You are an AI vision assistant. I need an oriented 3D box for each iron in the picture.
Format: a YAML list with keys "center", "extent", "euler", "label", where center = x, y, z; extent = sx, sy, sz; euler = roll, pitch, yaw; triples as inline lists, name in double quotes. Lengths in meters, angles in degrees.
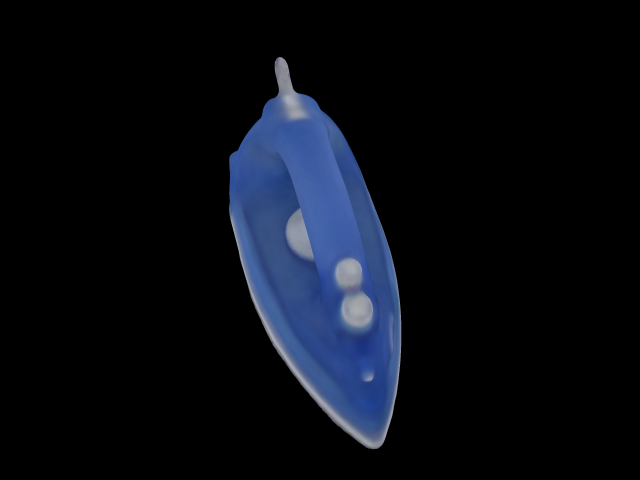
- center: [0.004, 0.001, 0.400]
  extent: [0.119, 0.141, 0.258]
  euler: [-14, 58, -9]
  label: "iron"
